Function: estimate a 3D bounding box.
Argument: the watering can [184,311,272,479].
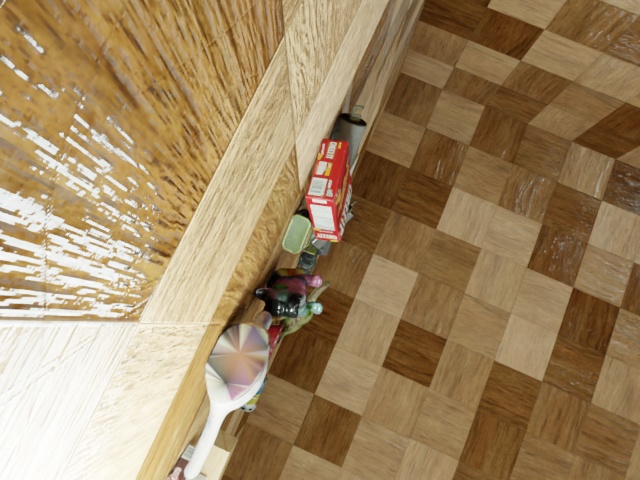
[{"bbox_3d":[-0.175,0.289,0.995,0.220,0.104,0.354,104,10,-66],"label":"watering can"}]

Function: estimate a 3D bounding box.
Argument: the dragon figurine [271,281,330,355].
[{"bbox_3d":[-0.111,0.325,1.986,0.402,0.122,0.248,-52,-179,38],"label":"dragon figurine"}]

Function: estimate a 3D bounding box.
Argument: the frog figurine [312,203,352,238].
[{"bbox_3d":[0.005,-0.082,1.639,0.158,0.121,0.141,-28,-153,27],"label":"frog figurine"}]
